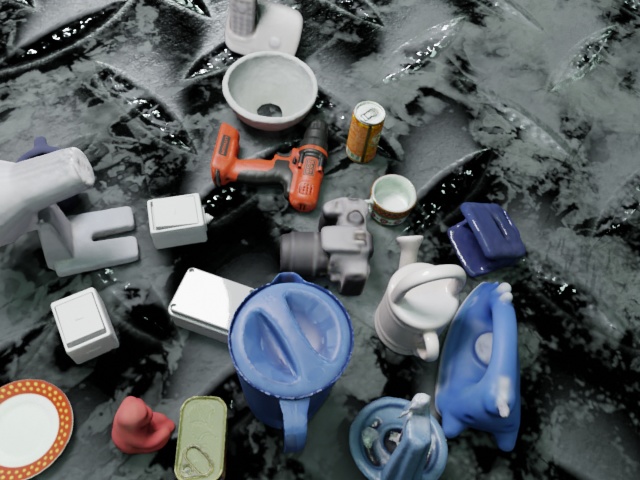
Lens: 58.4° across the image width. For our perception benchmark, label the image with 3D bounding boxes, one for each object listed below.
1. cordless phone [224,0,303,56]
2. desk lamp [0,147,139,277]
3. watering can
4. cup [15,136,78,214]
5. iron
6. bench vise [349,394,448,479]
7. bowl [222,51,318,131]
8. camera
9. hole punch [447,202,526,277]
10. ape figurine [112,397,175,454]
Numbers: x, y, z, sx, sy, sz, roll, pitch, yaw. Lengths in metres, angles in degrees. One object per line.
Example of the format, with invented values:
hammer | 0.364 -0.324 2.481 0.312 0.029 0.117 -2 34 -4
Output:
cordless phone | -0.103 -0.425 1.053 0.147 0.185 0.094 13 60 2
desk lamp | -0.378 -0.042 0.795 0.203 0.213 0.118 -13 63 -12
watering can | 0.136 0.076 0.794 0.101 0.194 0.172 -25 66 -18
cup | -0.417 -0.093 0.888 0.092 0.095 0.117 -15 63 -13
iron | 0.239 0.147 0.795 0.118 0.141 0.258 12 61 1
bench vise | 0.105 0.271 0.667 0.121 0.220 0.207 -9 62 -11
bowl | -0.088 -0.253 1.022 0.167 0.075 0.167 3 61 -4
camera | 0.008 0.003 0.875 0.137 0.101 0.143 1 61 -5
hole punch | 0.271 -0.010 0.915 0.101 0.091 0.108 -15 64 -14
ape figurine | -0.231 0.232 0.728 0.076 0.092 0.077 -24 66 -17
